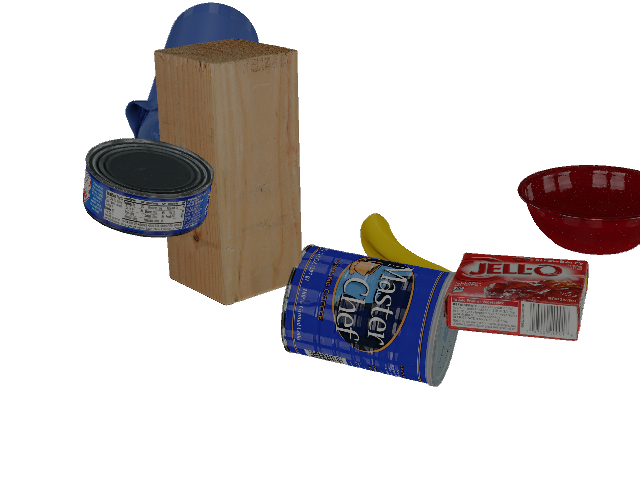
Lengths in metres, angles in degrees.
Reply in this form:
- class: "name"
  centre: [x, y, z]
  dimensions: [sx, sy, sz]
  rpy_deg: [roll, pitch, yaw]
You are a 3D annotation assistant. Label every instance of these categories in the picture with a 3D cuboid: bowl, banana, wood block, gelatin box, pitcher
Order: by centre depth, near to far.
- class: "gelatin box"
  centre: [0.134, 0.036, 0.728]
  dimensions: [0.089, 0.030, 0.073]
  rpy_deg: [4, 23, 17]
- class: "wood block"
  centre: [-0.078, -0.062, 0.923]
  dimensions: [0.090, 0.206, 0.091]
  rpy_deg: [-17, 26, -38]
- class: "bowl"
  centre: [0.285, -0.028, 1.106]
  dimensions: [0.162, 0.055, 0.162]
  rpy_deg: [-2, 23, 1]
- class: "banana"
  centre: [0.088, 0.017, 1.181]
  dimensions: [0.069, 0.037, 0.198]
  rpy_deg: [2, 23, -34]
- class: "pitcher"
  centre: [-0.118, -0.159, 1.194]
  dimensions: [0.145, 0.149, 0.243]
  rpy_deg: [-11, 39, 9]

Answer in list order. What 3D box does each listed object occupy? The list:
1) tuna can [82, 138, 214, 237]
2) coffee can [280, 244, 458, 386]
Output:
- class: "tuna can"
  centre: [-0.116, -0.036, 0.719]
  dimensions: [0.086, 0.034, 0.086]
  rpy_deg: [10, 27, -5]
- class: "coffee can"
  centre: [0.048, 0.066, 0.961]
  dimensions: [0.140, 0.103, 0.102]
  rpy_deg: [11, 3, 18]
